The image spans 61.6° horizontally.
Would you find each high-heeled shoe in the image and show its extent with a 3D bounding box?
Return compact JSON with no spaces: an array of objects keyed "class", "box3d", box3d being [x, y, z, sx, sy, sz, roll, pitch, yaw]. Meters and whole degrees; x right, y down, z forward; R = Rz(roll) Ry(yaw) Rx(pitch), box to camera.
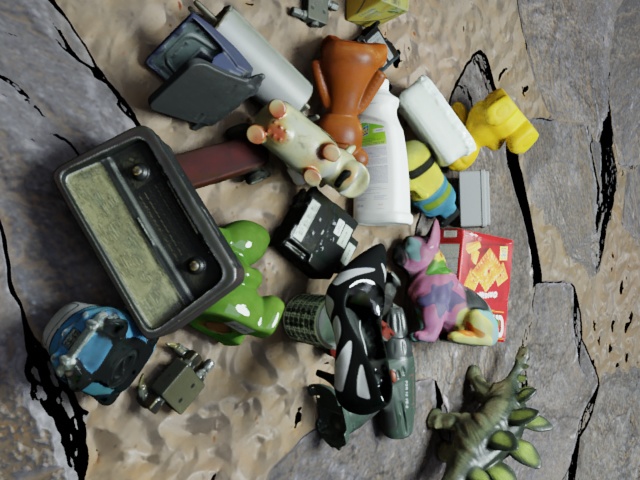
[{"class":"high-heeled shoe","box3d":[0.073,0.108,0.730,0.086,0.145,0.248,35,69,-31]}]

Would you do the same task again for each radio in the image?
[{"class":"radio","box3d":[-0.197,-0.011,0.642,0.131,0.073,0.229,-32,87,-3]}]

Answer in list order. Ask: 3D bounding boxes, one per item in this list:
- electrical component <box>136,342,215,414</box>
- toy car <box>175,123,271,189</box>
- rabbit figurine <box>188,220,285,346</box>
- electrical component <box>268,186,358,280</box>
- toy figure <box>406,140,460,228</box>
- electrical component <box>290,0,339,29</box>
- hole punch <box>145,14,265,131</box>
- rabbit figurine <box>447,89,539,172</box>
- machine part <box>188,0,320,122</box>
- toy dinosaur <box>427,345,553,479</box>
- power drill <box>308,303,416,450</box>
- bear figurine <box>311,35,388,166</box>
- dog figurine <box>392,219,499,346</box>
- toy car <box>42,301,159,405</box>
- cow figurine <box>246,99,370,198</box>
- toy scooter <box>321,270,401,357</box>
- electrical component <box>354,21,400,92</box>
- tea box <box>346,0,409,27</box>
[{"class":"electrical component","box3d":[-0.197,0.187,0.724,0.102,0.045,0.078,-54,146,-22]},{"class":"toy car","box3d":[-0.159,-0.103,0.754,0.202,0.053,0.089,-25,93,-36]},{"class":"rabbit figurine","box3d":[-0.133,0.043,0.753,0.159,0.121,0.170,28,54,-25]},{"class":"electrical component","box3d":[-0.002,-0.003,0.864,0.134,0.058,0.115,41,68,-28]},{"class":"toy figure","box3d":[0.195,-0.106,0.996,0.180,0.082,0.089,41,85,-25]},{"class":"electrical component","box3d":[-0.008,-0.386,0.895,0.094,0.021,0.063,3,87,-37]},{"class":"hole punch","box3d":[-0.160,-0.220,0.717,0.115,0.142,0.092,14,53,-51]},{"class":"rabbit figurine","box3d":[0.308,-0.214,1.055,0.121,0.173,0.162,29,27,-33]},{"class":"machine part","box3d":[-0.094,-0.255,0.792,0.243,0.079,0.079,38,67,-30]},{"class":"toy dinosaur","box3d":[0.298,0.364,0.986,0.471,0.199,0.105,-45,111,-30]},{"class":"power drill","box3d":[0.081,0.241,0.911,0.207,0.086,0.231,-16,100,-43]},{"class":"bear figurine","box3d":[0.043,-0.226,0.885,0.132,0.120,0.195,-73,169,-64]},{"class":"dog figurine","box3d":[0.224,0.077,0.965,0.108,0.192,0.219,47,46,-78]},{"class":"toy car","box3d":[-0.268,0.122,0.630,0.103,0.161,0.109,28,76,15]},{"class":"cow figurine","box3d":[-0.010,-0.128,0.791,0.195,0.127,0.085,34,104,-13]},{"class":"toy scooter","box3d":[0.080,0.113,0.873,0.075,0.135,0.184,42,64,-26]},{"class":"electrical component","box3d":[0.101,-0.316,0.958,0.075,0.048,0.119,-44,111,-28]},{"class":"tea box","box3d":[0.099,-0.469,0.931,0.068,0.098,0.169,1,86,-37]}]
